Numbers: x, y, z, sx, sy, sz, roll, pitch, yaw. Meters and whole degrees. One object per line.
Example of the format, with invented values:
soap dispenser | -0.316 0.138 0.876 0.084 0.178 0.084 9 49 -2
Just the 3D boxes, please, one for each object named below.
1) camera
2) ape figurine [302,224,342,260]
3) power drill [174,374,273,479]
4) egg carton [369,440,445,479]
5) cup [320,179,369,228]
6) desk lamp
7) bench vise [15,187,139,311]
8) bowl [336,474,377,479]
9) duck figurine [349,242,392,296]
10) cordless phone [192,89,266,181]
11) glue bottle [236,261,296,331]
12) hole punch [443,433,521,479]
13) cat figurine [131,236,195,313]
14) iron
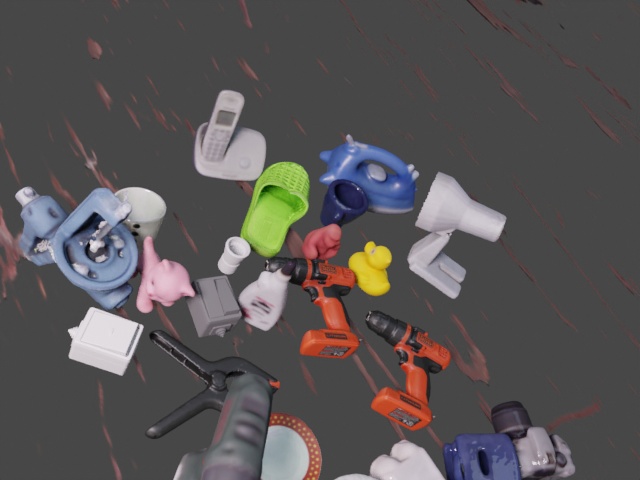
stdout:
camera | 0.378 0.364 1.039 0.143 0.100 0.136 9 50 -26
ape figurine | 0.010 0.004 1.111 0.078 0.092 0.076 5 52 -29
power drill | -0.124 0.290 0.707 0.076 0.208 0.229 25 45 -12
egg carton | 0.146 0.395 0.889 0.107 0.069 0.150 -21 68 -41
cup | 0.037 -0.056 1.175 0.092 0.095 0.118 33 44 -5
desk lamp | 0.273 -0.015 1.205 0.203 0.213 0.118 35 44 -2
bench vise | -0.346 -0.011 0.807 0.208 0.219 0.121 26 45 -11
bowl | 0.048 0.423 0.801 0.168 0.074 0.167 17 47 -19
duck figurine | 0.112 0.052 1.140 0.078 0.086 0.104 -13 62 -38
cordless phone | -0.160 -0.203 1.108 0.148 0.185 0.094 2 54 -31
glue bottle | -0.080 0.084 0.931 0.078 0.173 0.037 27 45 -10
hole punch | 0.271 0.384 0.962 0.101 0.091 0.108 15 48 -21
cat figurine | -0.248 0.053 0.890 0.067 0.117 0.127 -14 63 -39
iron | 0.131 -0.147 1.276 0.259 0.141 0.118 17 48 -20
